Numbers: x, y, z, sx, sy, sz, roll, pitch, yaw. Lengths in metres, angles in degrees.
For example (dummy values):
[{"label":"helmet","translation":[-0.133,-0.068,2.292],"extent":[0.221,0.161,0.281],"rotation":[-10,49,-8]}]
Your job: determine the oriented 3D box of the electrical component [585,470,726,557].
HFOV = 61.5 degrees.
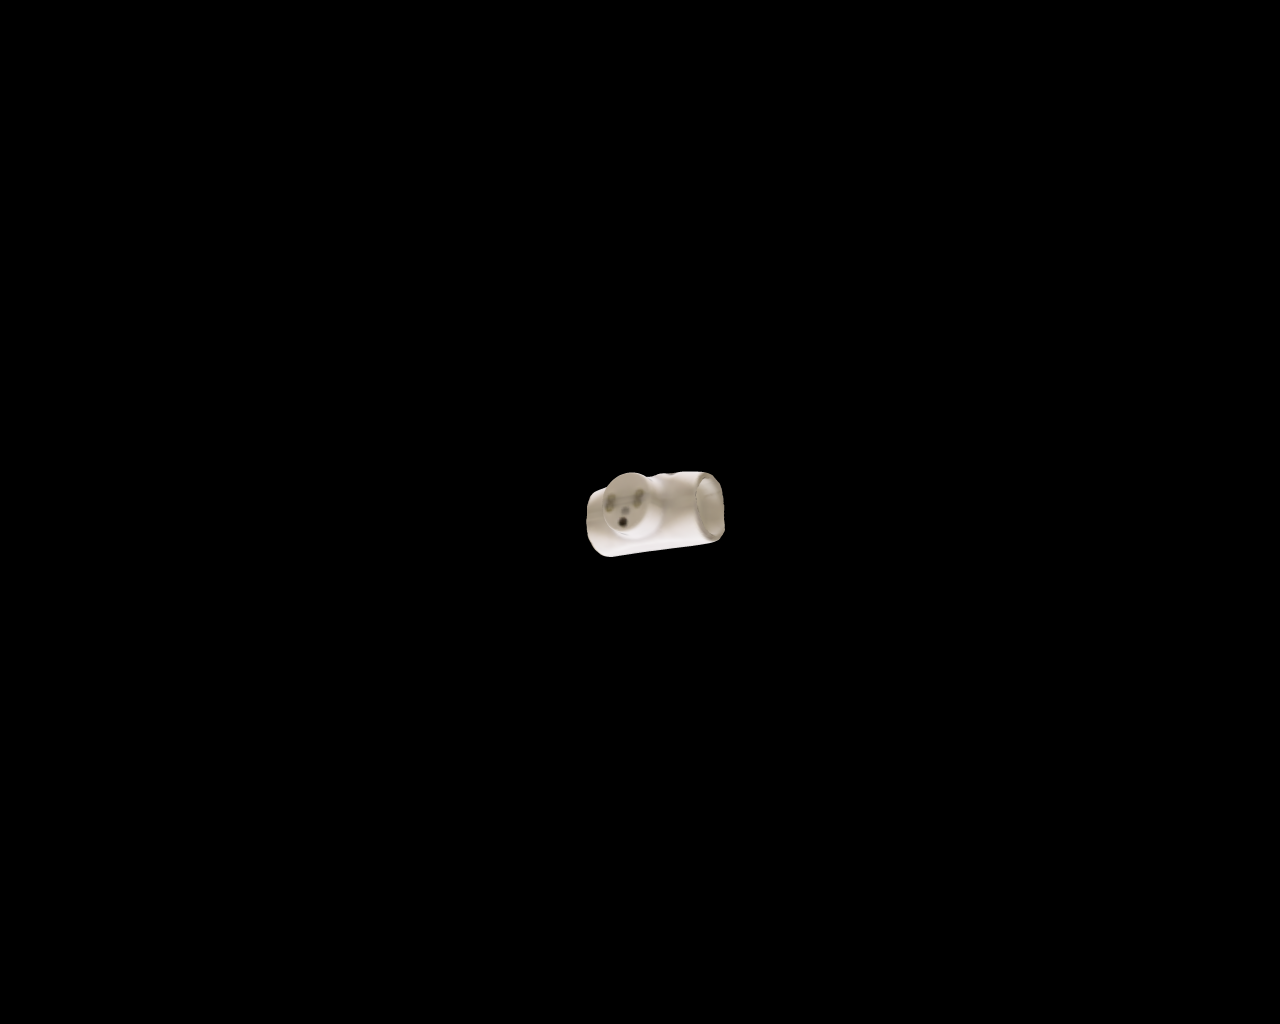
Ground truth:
[{"label":"electrical component","translation":[0.001,-0.003,0.650],"extent":[0.077,0.044,0.079],"rotation":[-9,-19,29]}]
